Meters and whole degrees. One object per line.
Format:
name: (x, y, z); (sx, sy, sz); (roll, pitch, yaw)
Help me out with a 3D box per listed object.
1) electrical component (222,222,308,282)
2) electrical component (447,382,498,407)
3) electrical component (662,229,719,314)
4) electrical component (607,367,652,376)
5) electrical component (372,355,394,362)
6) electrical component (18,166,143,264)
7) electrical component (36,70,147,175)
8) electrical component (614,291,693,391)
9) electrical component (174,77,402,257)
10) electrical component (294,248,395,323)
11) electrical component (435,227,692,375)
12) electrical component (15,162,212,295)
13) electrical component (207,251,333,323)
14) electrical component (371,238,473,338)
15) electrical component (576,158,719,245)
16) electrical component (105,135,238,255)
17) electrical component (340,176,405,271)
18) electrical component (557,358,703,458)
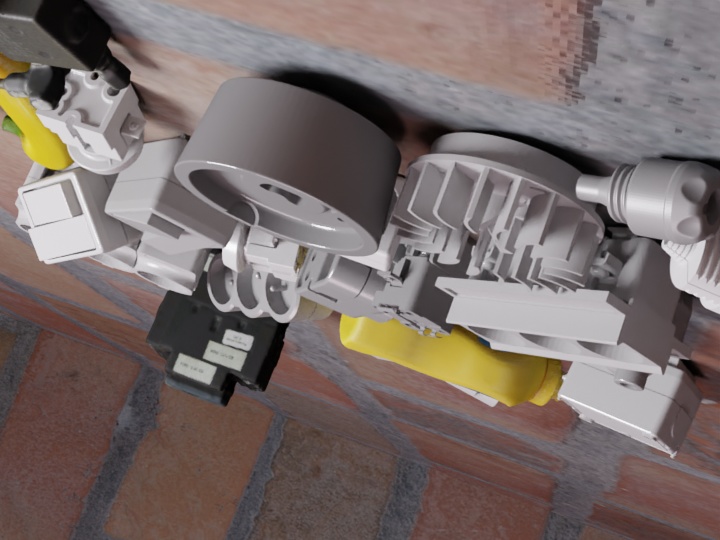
electrical component: (-0.069, -0.018, 0.796); (0.055, 0.048, 0.066); (11, 166, 6)
electrical component: (0.104, 0.082, 0.923); (0.047, 0.055, 0.055); (25, 168, 1)
electrical component: (0.175, 0.001, 0.489); (0.081, 0.043, 0.043); (23, 167, -7)
electrical component: (0.177, 0.050, 0.694); (0.043, 0.043, 0.062); (13, 167, 31)
electrical component: (0.045, 0.060, 0.935); (0.077, 0.047, 0.066); (31, 164, -38)
electrical component: (-0.205, -0.042, 0.783); (0.096, 0.061, 0.061); (-8, -166, 44)
electrical component: (-0.157, -0.088, 0.643); (0.066, 0.048, 0.055); (18, 160, 12)
electrical component: (0.163, 0.038, 0.618); (0.043, 0.062, 0.043); (20, 167, 5)
electrical component: (-0.031, -0.056, 0.538); (0.108, 0.060, 0.108); (20, 168, 5)
electrical component: (0.000, 0.000, 0.740); (0.059, 0.053, 0.095); (24, 167, -15)
electrical component: (0.114, 0.014, 0.593); (0.079, 0.063, 0.121); (30, 164, -36)
electrical component: (-0.197, -0.037, 0.882); (0.150, 0.061, 0.089); (22, 167, -5)
electrical component: (-0.061, 0.011, 0.896); (0.074, 0.052, 0.138); (-3, -174, -38)
electrical component: (0.041, 0.005, 0.675); (0.081, 0.063, 0.042); (30, 165, -37)
electrical component: (0.122, -0.031, 0.459); (0.061, 0.035, 0.035); (14, 166, 39)
electrical component: (-0.127, -0.047, 0.727); (0.062, 0.061, 0.096); (29, 165, -32)
electrical component: (-0.014, -0.033, 0.638); (0.083, 0.047, 0.075); (20, 167, 5)
electrical component: (0.196, 0.087, 0.794); (0.096, 0.061, 0.062); (21, 170, 36)
